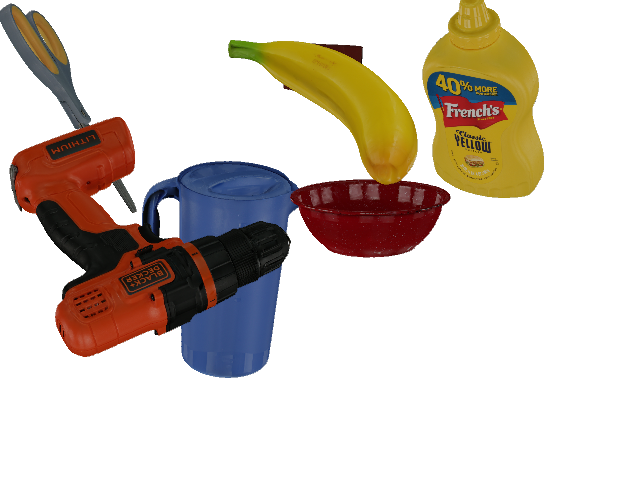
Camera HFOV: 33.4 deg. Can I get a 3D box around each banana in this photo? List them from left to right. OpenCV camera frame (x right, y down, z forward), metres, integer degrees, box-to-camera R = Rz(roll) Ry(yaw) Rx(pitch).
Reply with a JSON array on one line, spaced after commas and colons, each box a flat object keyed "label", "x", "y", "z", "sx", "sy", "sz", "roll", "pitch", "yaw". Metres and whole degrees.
[{"label": "banana", "x": 0.014, "y": -0.084, "z": 0.669, "sx": 0.069, "sy": 0.037, "sz": 0.198, "roll": -18, "pitch": 37, "yaw": -24}]

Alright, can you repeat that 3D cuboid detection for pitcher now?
[{"label": "pitcher", "x": -0.117, "y": 0.035, "z": 1.264, "sx": 0.149, "sy": 0.243, "sz": 0.144, "roll": 21, "pitch": 27, "yaw": 33}]

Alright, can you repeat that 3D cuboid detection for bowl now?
[{"label": "bowl", "x": 0.050, "y": -0.021, "z": 1.078, "sx": 0.162, "sy": 0.055, "sz": 0.162, "roll": -1, "pitch": 14, "yaw": 0}]

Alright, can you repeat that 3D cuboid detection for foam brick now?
[{"label": "foam brick", "x": 0.002, "y": -0.188, "z": 1.164, "sx": 0.078, "sy": 0.051, "sz": 0.053, "roll": 0, "pitch": 11, "yaw": -16}]

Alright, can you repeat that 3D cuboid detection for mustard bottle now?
[{"label": "mustard bottle", "x": 0.134, "y": -0.122, "z": 0.892, "sx": 0.096, "sy": 0.058, "sz": 0.191, "roll": 17, "pitch": -36, "yaw": 28}]

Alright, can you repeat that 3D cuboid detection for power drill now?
[{"label": "power drill", "x": -0.140, "y": -0.013, "z": 0.817, "sx": 0.184, "sy": 0.057, "sz": 0.188, "roll": -23, "pitch": 54, "yaw": -24}]

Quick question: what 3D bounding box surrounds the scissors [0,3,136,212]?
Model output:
[{"label": "scissors", "x": -0.215, "y": -0.123, "z": 0.940, "sx": 0.016, "sy": 0.201, "sz": 0.096, "roll": -27, "pitch": 26, "yaw": 10}]
